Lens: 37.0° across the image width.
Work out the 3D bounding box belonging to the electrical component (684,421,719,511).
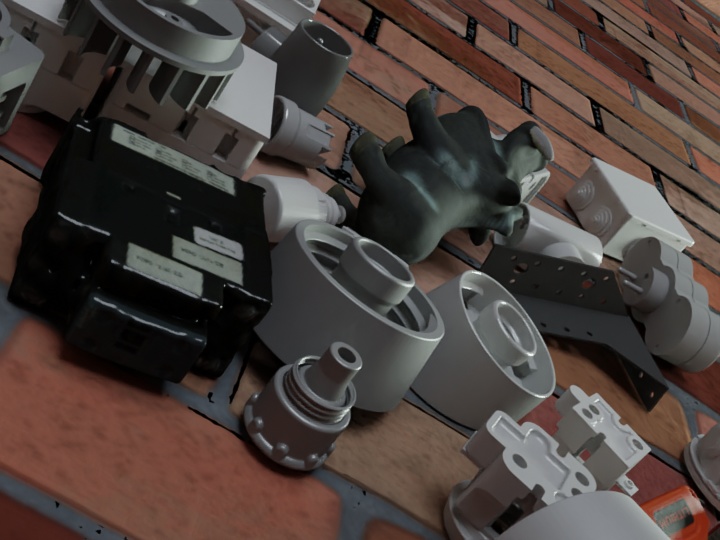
[{"bbox_3d":[0.269,0.137,0.741,0.080,0.051,0.080,28,29,-17],"label":"electrical component"}]

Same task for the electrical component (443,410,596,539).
[{"bbox_3d":[0.079,0.119,0.545,0.078,0.057,0.058,42,28,8],"label":"electrical component"}]

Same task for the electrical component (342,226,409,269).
[{"bbox_3d":[0.000,0.000,0.653,0.046,0.040,0.040,37,28,9],"label":"electrical component"}]

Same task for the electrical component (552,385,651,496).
[{"bbox_3d":[0.127,0.109,0.617,0.066,0.055,0.048,48,30,19],"label":"electrical component"}]

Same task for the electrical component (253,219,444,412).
[{"bbox_3d":[-0.004,0.017,0.579,0.108,0.060,0.108,34,18,-12],"label":"electrical component"}]

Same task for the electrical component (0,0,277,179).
[{"bbox_3d":[-0.148,-0.124,0.647,0.186,0.060,0.105,27,30,-19],"label":"electrical component"}]

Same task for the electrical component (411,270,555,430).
[{"bbox_3d":[0.070,0.050,0.657,0.099,0.064,0.099,39,29,-27],"label":"electrical component"}]

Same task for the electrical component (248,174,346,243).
[{"bbox_3d":[-0.040,-0.036,0.660,0.078,0.040,0.040,2,44,-48],"label":"electrical component"}]

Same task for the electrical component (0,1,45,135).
[{"bbox_3d":[-0.230,-0.094,0.506,0.089,0.061,0.150,36,28,-2],"label":"electrical component"}]

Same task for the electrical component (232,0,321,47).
[{"bbox_3d":[-0.099,-0.213,0.833,0.121,0.063,0.078,31,29,-12],"label":"electrical component"}]

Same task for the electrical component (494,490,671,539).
[{"bbox_3d":[0.091,0.144,0.474,0.108,0.108,0.060,13,31,-38],"label":"electrical component"}]

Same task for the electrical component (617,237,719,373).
[{"bbox_3d":[0.242,0.020,0.886,0.074,0.052,0.138,27,29,-19],"label":"electrical component"}]

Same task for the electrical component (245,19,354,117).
[{"bbox_3d":[-0.056,-0.146,0.766,0.079,0.077,0.043,40,28,7],"label":"electrical component"}]

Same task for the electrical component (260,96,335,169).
[{"bbox_3d":[-0.046,-0.093,0.741,0.046,0.040,0.040,21,32,-38],"label":"electrical component"}]

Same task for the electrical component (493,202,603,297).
[{"bbox_3d":[0.151,-0.009,0.834,0.077,0.043,0.079,22,32,-27],"label":"electrical component"}]

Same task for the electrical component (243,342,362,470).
[{"bbox_3d":[-0.023,0.061,0.511,0.048,0.062,0.048,28,29,-17],"label":"electrical component"}]

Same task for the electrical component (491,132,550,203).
[{"bbox_3d":[0.103,-0.075,0.866,0.059,0.053,0.095,46,29,16],"label":"electrical component"}]

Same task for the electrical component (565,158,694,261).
[{"bbox_3d":[0.247,-0.048,0.995,0.100,0.048,0.099,19,33,-31],"label":"electrical component"}]
